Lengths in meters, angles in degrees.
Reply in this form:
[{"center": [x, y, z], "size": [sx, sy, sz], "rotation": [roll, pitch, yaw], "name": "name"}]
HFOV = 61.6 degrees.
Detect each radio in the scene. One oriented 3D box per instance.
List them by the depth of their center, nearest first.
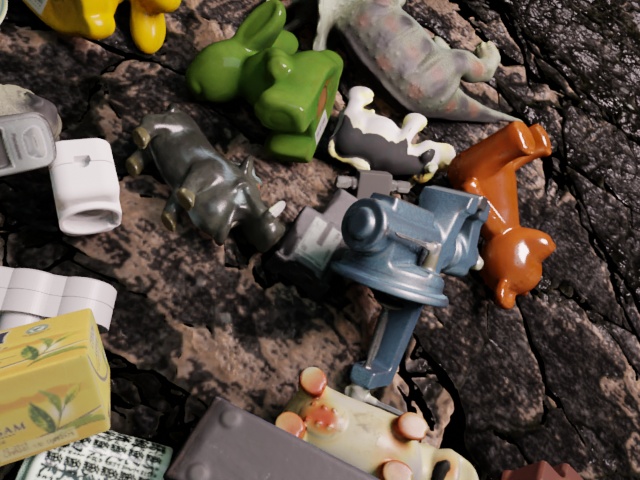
[{"center": [-0.003, 0.215, 0.417], "size": [0.230, 0.131, 0.073], "rotation": [22, 57, 12], "name": "radio"}]

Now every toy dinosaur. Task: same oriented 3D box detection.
[{"center": [0.110, -0.244, 0.725], "size": [0.404, 0.131, 0.192], "rotation": [41, 76, -9], "name": "toy dinosaur"}]

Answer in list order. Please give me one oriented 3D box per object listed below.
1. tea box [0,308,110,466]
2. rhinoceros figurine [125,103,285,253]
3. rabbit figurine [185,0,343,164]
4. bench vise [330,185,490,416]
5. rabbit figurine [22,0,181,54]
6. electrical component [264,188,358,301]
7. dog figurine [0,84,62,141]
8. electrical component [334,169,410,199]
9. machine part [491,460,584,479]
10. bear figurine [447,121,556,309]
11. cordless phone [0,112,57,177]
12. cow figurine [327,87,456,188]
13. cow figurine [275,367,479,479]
[{"center": [-0.249, 0.117, 0.397], "size": [0.170, 0.098, 0.068], "rotation": [-16, 110, -19], "name": "tea box"}, {"center": [-0.119, -0.059, 0.573], "size": [0.190, 0.073, 0.112], "rotation": [46, 48, 5], "name": "rhinoceros figurine"}, {"center": [-0.070, -0.191, 0.616], "size": [0.170, 0.121, 0.159], "rotation": [19, 81, 10], "name": "rabbit figurine"}, {"center": [0.087, 0.055, 0.559], "size": [0.223, 0.129, 0.240], "rotation": [13, 95, -59], "name": "bench vise"}, {"center": [-0.235, -0.302, 0.614], "size": [0.162, 0.122, 0.173], "rotation": [38, 40, -5], "name": "rabbit figurine"}, {"center": [-0.001, -0.002, 0.601], "size": [0.075, 0.047, 0.119], "rotation": [31, 59, -7], "name": "electrical component"}, {"center": [-0.359, -0.093, 0.483], "size": [0.190, 0.121, 0.172], "rotation": [32, 94, -26], "name": "dog figurine"}, {"center": [0.061, -0.051, 0.646], "size": [0.094, 0.021, 0.063], "rotation": [4, 108, -15], "name": "electrical component"}, {"center": [0.230, 0.321, 0.476], "size": [0.201, 0.087, 0.201], "rotation": [49, 33, 2], "name": "machine part"}, {"center": [0.234, -0.027, 0.646], "size": [0.120, 0.132, 0.196], "rotation": [-7, 73, -52], "name": "bear figurine"}, {"center": [-0.307, -0.035, 0.438], "size": [0.184, 0.146, 0.089], "rotation": [-15, 36, -23], "name": "cordless phone"}, {"center": [0.094, -0.112, 0.677], "size": [0.167, 0.068, 0.098], "rotation": [24, 60, -10], "name": "cow figurine"}, {"center": [0.052, 0.202, 0.500], "size": [0.195, 0.127, 0.085], "rotation": [22, 59, 5], "name": "cow figurine"}]
